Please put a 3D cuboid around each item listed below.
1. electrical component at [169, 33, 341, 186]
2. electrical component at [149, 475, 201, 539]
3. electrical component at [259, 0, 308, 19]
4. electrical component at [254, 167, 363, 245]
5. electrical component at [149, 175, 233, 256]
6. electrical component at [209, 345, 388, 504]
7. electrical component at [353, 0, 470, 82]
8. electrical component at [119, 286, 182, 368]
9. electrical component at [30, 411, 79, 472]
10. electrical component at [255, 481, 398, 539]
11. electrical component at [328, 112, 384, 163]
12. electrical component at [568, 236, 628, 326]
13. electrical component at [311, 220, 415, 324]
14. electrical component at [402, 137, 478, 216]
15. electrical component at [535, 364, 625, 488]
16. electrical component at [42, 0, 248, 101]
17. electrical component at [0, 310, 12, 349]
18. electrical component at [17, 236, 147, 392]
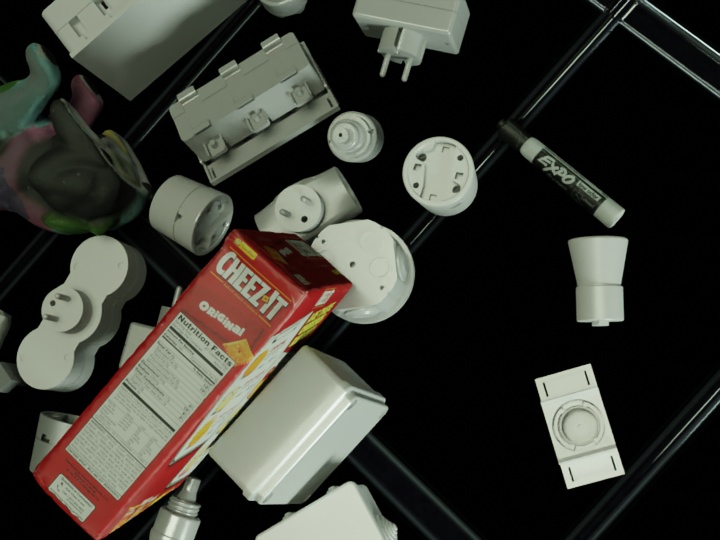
[{"bbox_3d":[-0.088,-0.135,0.878,0.121,0.063,0.078,-30,59,7],"label":"electrical component"},{"bbox_3d":[-0.142,0.194,0.853,0.035,0.035,0.061,18,83,16],"label":"electrical component"},{"bbox_3d":[-0.068,-0.240,0.897,0.043,0.062,0.043,-2,79,13],"label":"electrical component"},{"bbox_3d":[-0.045,-0.047,0.848,0.077,0.079,0.044,-31,82,7],"label":"electrical component"},{"bbox_3d":[-0.140,-0.046,0.884,0.047,0.055,0.055,27,87,20],"label":"electrical component"},{"bbox_3d":[-0.043,0.118,0.804,0.056,0.109,0.108,43,92,19],"label":"electrical component"},{"bbox_3d":[0.037,-0.190,0.871,0.083,0.047,0.075,15,85,15],"label":"electrical component"},{"bbox_3d":[-0.148,0.052,0.872,0.066,0.047,0.076,12,84,15],"label":"electrical component"},{"bbox_3d":[-0.238,0.144,0.874,0.055,0.055,0.047,13,87,15],"label":"electrical component"},{"bbox_3d":[-0.016,0.218,0.811,0.100,0.048,0.099,-32,75,6],"label":"electrical component"},{"bbox_3d":[-0.006,-0.106,0.854,0.040,0.078,0.040,1,95,13],"label":"electrical component"},{"bbox_3d":[0.179,0.009,0.806,0.044,0.044,0.065,-2,85,13],"label":"electrical component"},{"bbox_3d":[0.000,0.000,0.844,0.080,0.051,0.080,-2,80,13],"label":"electrical component"},{"bbox_3d":[0.065,-0.071,0.843,0.055,0.047,0.055,-2,80,13],"label":"electrical component"},{"bbox_3d":[0.160,0.113,0.779,0.042,0.064,0.081,-17,76,11],"label":"electrical component"},{"bbox_3d":[-0.160,-0.239,0.896,0.186,0.105,0.060,-40,74,4],"label":"electrical component"},{"bbox_3d":[-0.327,0.060,0.916,0.043,0.043,0.062,23,88,16],"label":"electrical component"},{"bbox_3d":[-0.235,0.035,0.882,0.052,0.074,0.138,30,88,16],"label":"electrical component"}]
